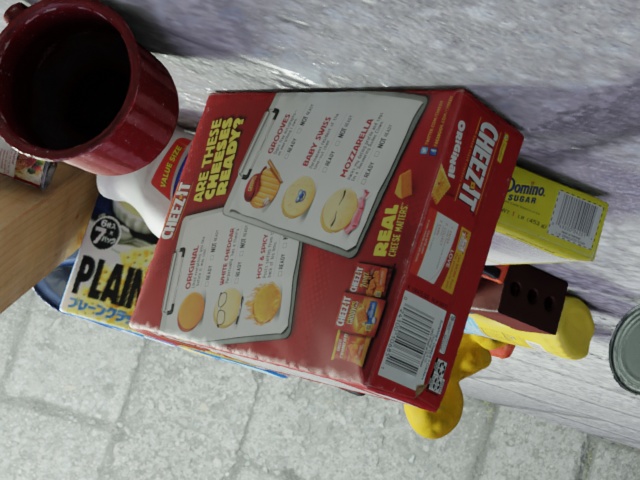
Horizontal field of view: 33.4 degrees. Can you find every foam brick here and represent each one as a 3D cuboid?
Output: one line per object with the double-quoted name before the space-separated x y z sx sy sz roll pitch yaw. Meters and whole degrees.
"foam brick" 0.176 0.050 0.969 0.078 0.053 0.051 21 170 -31

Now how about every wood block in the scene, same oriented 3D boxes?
"wood block" -0.274 -0.019 0.936 0.091 0.090 0.206 19 -155 7

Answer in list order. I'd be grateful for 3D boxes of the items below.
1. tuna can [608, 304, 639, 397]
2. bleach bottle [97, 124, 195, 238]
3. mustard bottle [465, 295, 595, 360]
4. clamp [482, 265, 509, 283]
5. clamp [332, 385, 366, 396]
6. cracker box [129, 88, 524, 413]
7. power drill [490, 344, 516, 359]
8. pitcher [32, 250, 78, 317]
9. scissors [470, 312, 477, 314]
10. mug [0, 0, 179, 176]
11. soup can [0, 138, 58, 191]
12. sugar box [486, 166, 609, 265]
"tuna can" 0.297 0.098 0.932 0.033 0.086 0.086 21 170 -34
"bleach bottle" -0.079 -0.020 0.779 0.251 0.102 0.068 26 153 23
"mustard bottle" 0.175 0.074 1.088 0.192 0.058 0.096 10 166 37
"clamp" 0.068 -0.008 0.860 0.172 0.039 0.120 16 176 25
"clamp" -0.064 0.113 1.161 0.209 0.036 0.165 31 164 -35
"cracker box" -0.003 -0.002 0.627 0.214 0.164 0.072 7 165 47
"power drill" 0.162 0.125 1.421 0.184 0.057 0.187 15 171 7
"pitcher" -0.230 0.007 1.166 0.145 0.149 0.243 -22 177 4
"scissors" 0.083 0.046 1.062 0.096 0.016 0.202 -6 -167 -33
"mug" -0.140 -0.091 0.618 0.117 0.093 0.081 45 -176 15
"soup can" -0.267 -0.089 0.884 0.102 0.068 0.068 18 171 -8
"sugar box" 0.105 -0.016 0.724 0.093 0.048 0.176 21 174 -18
